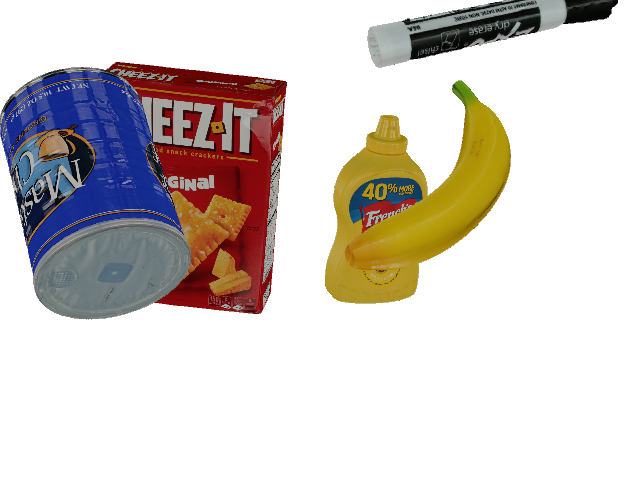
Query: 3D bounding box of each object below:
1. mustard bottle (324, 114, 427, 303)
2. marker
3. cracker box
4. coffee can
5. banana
[{"bbox_3d":[0.060,-0.033,1.082,0.096,0.192,0.058,-2,22,-18],"label":"mustard bottle"},{"bbox_3d":[0.082,-0.102,0.498,0.121,0.020,0.020,-14,2,-10],"label":"marker"},{"bbox_3d":[-0.123,-0.045,0.985,0.164,0.214,0.072,7,22,4],"label":"cracker box"},{"bbox_3d":[-0.155,-0.032,0.727,0.102,0.140,0.103,-16,-32,-10],"label":"coffee can"},{"bbox_3d":[0.087,-0.035,0.739,0.070,0.037,0.197,23,50,14],"label":"banana"}]
